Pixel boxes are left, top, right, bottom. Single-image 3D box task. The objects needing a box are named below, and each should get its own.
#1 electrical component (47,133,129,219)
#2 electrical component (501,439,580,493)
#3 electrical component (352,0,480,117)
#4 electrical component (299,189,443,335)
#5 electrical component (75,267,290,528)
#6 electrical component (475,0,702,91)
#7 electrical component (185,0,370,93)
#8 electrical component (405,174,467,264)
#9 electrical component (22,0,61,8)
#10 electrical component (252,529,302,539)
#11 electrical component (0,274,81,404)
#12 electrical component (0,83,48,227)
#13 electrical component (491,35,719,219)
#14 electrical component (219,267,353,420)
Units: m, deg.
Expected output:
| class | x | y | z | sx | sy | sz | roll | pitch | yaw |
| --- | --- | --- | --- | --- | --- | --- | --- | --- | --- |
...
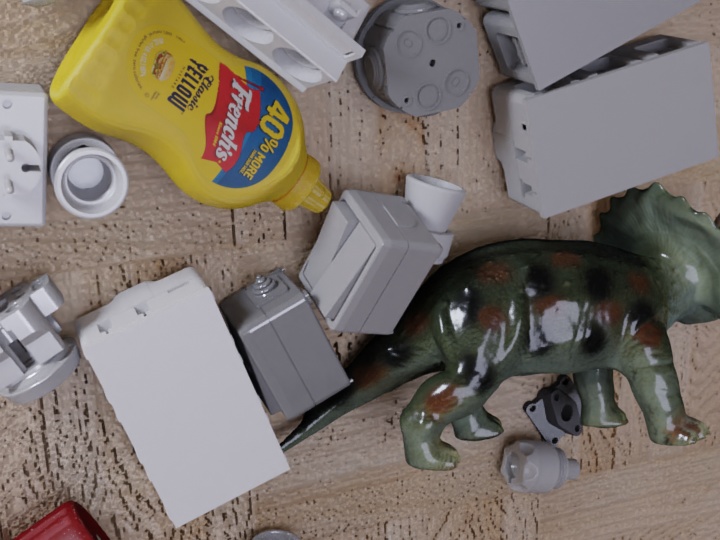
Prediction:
| class | x | y | z | sx | sy | sz | roll | pitch | yaw |
| --- | --- | --- | --- | --- | --- | --- | --- | --- | --- |
| electrical component | -0.171 | -0.060 | 0.673 | 0.045 | 0.055 | 0.045 | -7 | 110 | -19 |
| electrical component | 0.151 | 0.162 | 0.882 | 0.062 | 0.043 | 0.043 | 9 | 104 | -25 |
| electrical component | 0.039 | -0.143 | 0.729 | 0.080 | 0.051 | 0.080 | -7 | 110 | -19 |
| electrical component | 0.000 | 0.000 | 0.742 | 0.061 | 0.061 | 0.096 | 5 | 127 | -37 |
| electrical component | -0.122 | 0.085 | 0.739 | 0.089 | 0.062 | 0.150 | -26 | 115 | -11 |
| electrical component | 0.171 | -0.219 | 0.750 | 0.186 | 0.060 | 0.105 | -30 | 116 | -10 |
| electrical component | -0.057 | -0.175 | 0.673 | 0.121 | 0.079 | 0.063 | 36 | 71 | -27 |
| electrical component | 0.048 | -0.037 | 0.773 | 0.045 | 0.045 | 0.055 | 9 | 104 | -24 |
| electrical component | -0.186 | -0.189 | 0.630 | 0.048 | 0.048 | 0.062 | -26 | 108 | -11 |
| electrical component | -0.065 | 0.233 | 0.821 | 0.066 | 0.048 | 0.055 | -3 | 116 | -21 |
| electrical component | -0.218 | 0.048 | 0.691 | 0.078 | 0.058 | 0.057 | -34 | 114 | -7 |
| electrical component | -0.212 | -0.065 | 0.644 | 0.047 | 0.076 | 0.083 | -1 | 108 | -21 |
| electrical component | 0.179 | -0.108 | 0.790 | 0.150 | 0.062 | 0.089 | -19 | 114 | -14 |
| electrical component | -0.058 | 0.048 | 0.750 | 0.061 | 0.062 | 0.096 | -31 | 116 | -9 |
